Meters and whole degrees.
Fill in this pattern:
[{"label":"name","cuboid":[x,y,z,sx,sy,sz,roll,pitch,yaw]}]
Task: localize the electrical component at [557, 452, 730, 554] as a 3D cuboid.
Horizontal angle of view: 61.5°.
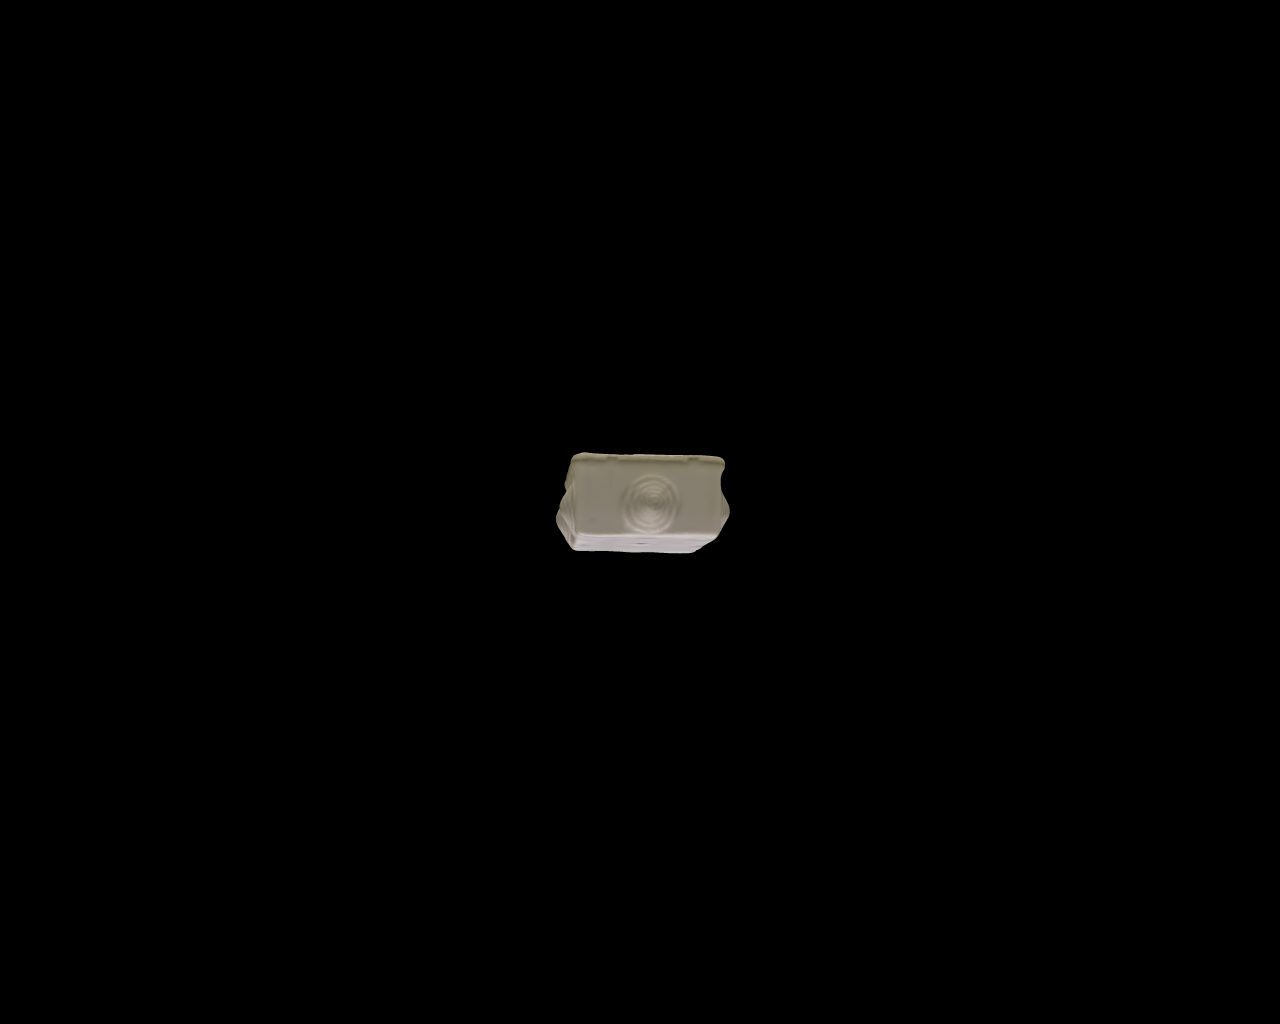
[{"label":"electrical component","cuboid":[0.001,-0.003,0.650,0.100,0.048,0.099,1,-9,-7]}]
